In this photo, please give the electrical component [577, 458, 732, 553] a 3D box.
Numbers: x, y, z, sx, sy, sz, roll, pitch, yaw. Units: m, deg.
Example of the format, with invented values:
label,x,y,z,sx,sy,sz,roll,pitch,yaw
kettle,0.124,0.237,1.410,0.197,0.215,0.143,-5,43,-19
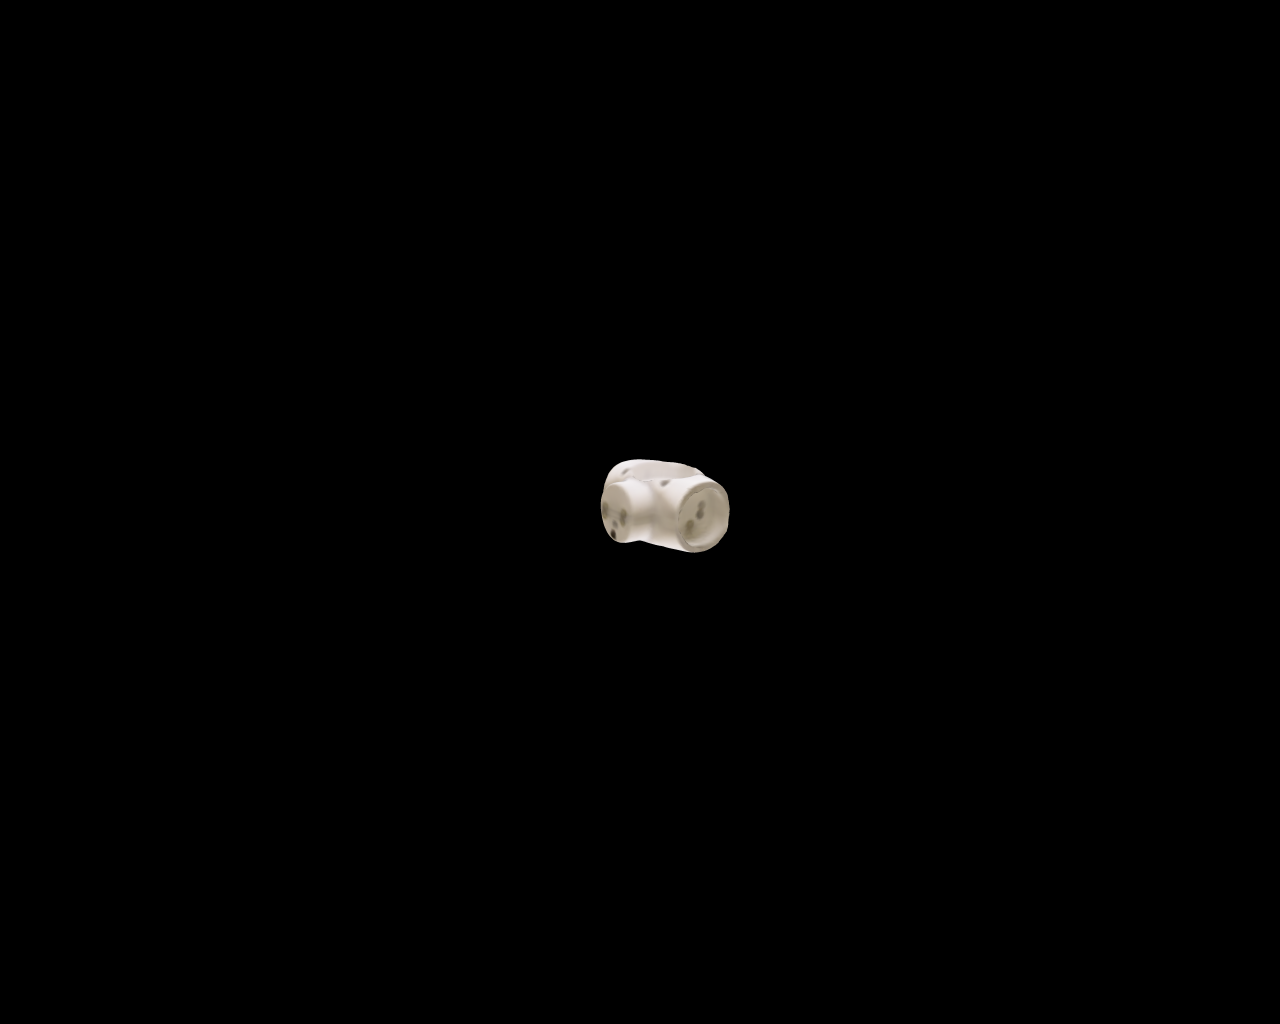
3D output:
label,x,y,z,sx,sy,sz,roll,pitch,yaw
electrical component,0.001,-0.003,0.650,0.079,0.044,0.077,-11,19,-34
